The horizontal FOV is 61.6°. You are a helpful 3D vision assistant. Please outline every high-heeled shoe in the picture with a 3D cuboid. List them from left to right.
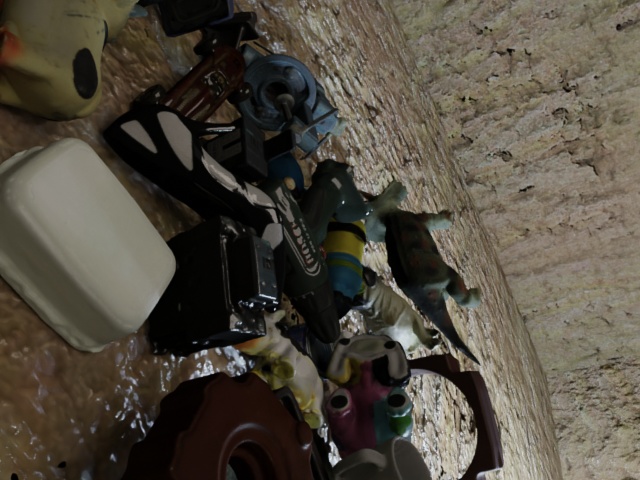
[{"bbox_3d":[-0.127,-0.026,0.569,0.145,0.086,0.248,-16,89,-33],"label":"high-heeled shoe"}]

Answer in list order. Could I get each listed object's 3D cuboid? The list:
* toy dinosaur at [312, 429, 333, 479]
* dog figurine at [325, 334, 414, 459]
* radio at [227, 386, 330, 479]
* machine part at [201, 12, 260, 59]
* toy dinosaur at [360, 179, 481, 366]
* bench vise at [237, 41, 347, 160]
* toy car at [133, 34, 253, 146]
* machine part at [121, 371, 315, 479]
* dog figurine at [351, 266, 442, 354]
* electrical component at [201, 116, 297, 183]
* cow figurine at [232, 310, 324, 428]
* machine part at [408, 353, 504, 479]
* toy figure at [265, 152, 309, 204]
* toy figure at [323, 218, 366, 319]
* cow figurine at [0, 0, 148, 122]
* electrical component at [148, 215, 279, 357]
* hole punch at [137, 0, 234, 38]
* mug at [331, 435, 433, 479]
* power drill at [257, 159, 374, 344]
[{"bbox_3d":[0.009,0.409,0.523,0.198,0.105,0.472,54,18,-23],"label":"toy dinosaur"},{"bbox_3d":[0.072,0.259,0.714,0.192,0.109,0.219,-81,164,-61],"label":"dog figurine"},{"bbox_3d":[-0.077,0.243,0.488,0.131,0.073,0.229,65,26,0],"label":"radio"},{"bbox_3d":[-0.136,-0.278,0.769,0.039,0.084,0.139,83,15,-61],"label":"machine part"},{"bbox_3d":[0.180,0.037,1.011,0.192,0.131,0.405,11,44,-29],"label":"toy dinosaur"},{"bbox_3d":[-0.038,-0.195,0.818,0.223,0.129,0.241,42,19,-34],"label":"bench vise"},{"bbox_3d":[-0.146,-0.177,0.654,0.089,0.053,0.202,60,39,-30],"label":"toy car"},{"bbox_3d":[-0.065,0.189,0.410,0.179,0.056,0.179,42,34,-38],"label":"machine part"},{"bbox_3d":[0.114,0.127,0.973,0.190,0.121,0.172,54,-10,4],"label":"dog figurine"},{"bbox_3d":[-0.091,-0.110,0.671,0.047,0.119,0.075,33,46,-54],"label":"electrical component"},{"bbox_3d":[-0.049,0.138,0.638,0.098,0.068,0.167,-73,142,-61],"label":"cow figurine"},{"bbox_3d":[0.158,0.282,0.804,0.087,0.201,0.201,30,46,-58],"label":"machine part"},{"bbox_3d":[-0.041,-0.077,0.828,0.154,0.058,0.064,59,32,-35],"label":"toy figure"},{"bbox_3d":[0.033,0.036,0.857,0.082,0.089,0.180,64,20,-43],"label":"toy figure"},{"bbox_3d":[-0.228,-0.192,0.488,0.127,0.085,0.195,28,45,-48],"label":"cow figurine"},{"bbox_3d":[-0.103,0.044,0.516,0.058,0.134,0.115,21,53,-57],"label":"electrical component"},{"bbox_3d":[-0.169,-0.320,0.657,0.092,0.142,0.115,22,67,-57],"label":"hole punch"},{"bbox_3d":[0.054,0.270,0.585,0.109,0.107,0.081,39,24,-34],"label":"mug"},{"bbox_3d":[-0.002,-0.002,0.747,0.207,0.086,0.231,-50,118,-41],"label":"power drill"}]
